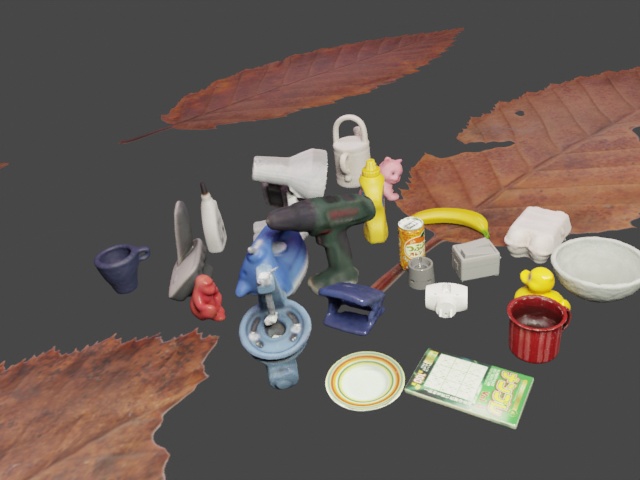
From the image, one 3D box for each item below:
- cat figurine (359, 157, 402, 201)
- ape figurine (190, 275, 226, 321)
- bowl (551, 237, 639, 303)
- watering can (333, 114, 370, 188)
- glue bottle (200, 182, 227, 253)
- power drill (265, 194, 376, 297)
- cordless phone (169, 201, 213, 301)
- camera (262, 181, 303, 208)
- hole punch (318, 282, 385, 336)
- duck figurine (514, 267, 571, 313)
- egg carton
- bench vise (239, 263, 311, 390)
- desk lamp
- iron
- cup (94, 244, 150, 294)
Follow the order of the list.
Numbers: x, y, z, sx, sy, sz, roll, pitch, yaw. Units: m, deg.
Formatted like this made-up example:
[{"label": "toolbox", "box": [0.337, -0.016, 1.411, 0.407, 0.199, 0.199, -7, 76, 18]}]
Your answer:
[{"label": "cat figurine", "box": [0.161, -0.161, 1.476, 0.128, 0.118, 0.067, -14, 32, -10]}, {"label": "ape figurine", "box": [-0.226, 0.111, 1.143, 0.076, 0.092, 0.078, 4, 33, 19]}, {"label": "bowl", "box": [0.517, 0.066, 1.066, 0.167, 0.075, 0.167, -6, 31, 4]}, {"label": "watering can", "box": [0.086, -0.253, 1.570, 0.101, 0.194, 0.172, -7, 31, 1]}, {"label": "glue bottle", "box": [-0.257, -0.059, 1.349, 0.037, 0.173, 0.078, -5, 31, 5]}, {"label": "power drill", "box": [0.011, 0.004, 1.152, 0.230, 0.209, 0.075, -22, 34, -22]}, {"label": "cordless phone", "box": [-0.291, 0.022, 1.213, 0.094, 0.185, 0.147, -11, 31, -5]}, {"label": "camera", "box": [-0.067, -0.155, 1.533, 0.142, 0.101, 0.137, 12, 37, 30]}, {"label": "hole punch", "box": [0.060, 0.112, 1.078, 0.108, 0.091, 0.101, 11, 36, 28]}, {"label": "duck figurine", "box": [0.404, 0.092, 1.038, 0.078, 0.086, 0.104, -26, 36, -27]}, {"label": "egg carton", "box": [0.463, -0.014, 1.213, 0.107, 0.069, 0.151, 16, 39, 34]}, {"label": "bench vise", "box": [-0.093, 0.117, 0.979, 0.122, 0.220, 0.206, -20, 33, -18]}, {"label": "desk lamp", "box": [-0.073, -0.105, 1.345, 0.203, 0.214, 0.117, -9, 31, -2]}, {"label": "iron", "box": [-0.093, 0.016, 1.221, 0.118, 0.142, 0.258, 4, 33, 18]}, {"label": "cup", "box": [-0.424, 0.065, 1.260, 0.118, 0.095, 0.091, -20, 33, -18]}]
